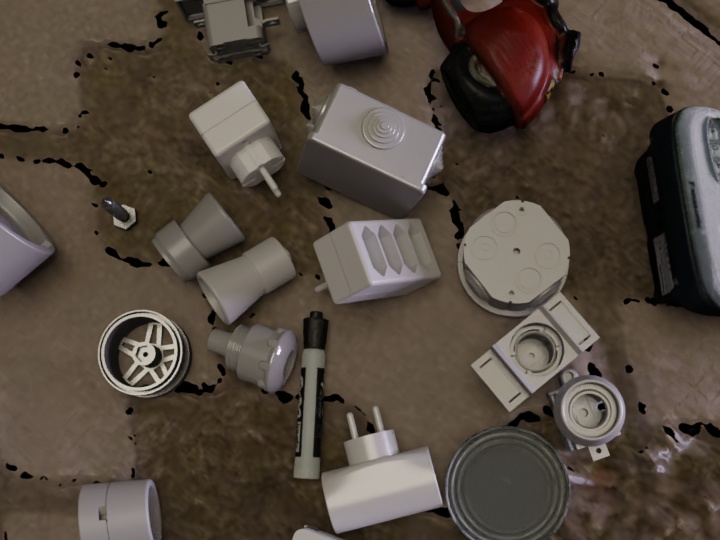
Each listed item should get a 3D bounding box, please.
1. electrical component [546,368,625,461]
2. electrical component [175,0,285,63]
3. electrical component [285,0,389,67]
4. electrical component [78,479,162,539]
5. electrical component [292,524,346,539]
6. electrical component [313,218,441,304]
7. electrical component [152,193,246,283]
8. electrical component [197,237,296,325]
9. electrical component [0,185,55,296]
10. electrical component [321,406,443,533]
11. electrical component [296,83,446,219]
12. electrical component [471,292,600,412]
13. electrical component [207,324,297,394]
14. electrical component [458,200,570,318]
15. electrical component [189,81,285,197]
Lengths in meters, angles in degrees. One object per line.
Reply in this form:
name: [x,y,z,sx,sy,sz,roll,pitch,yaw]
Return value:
electrical component: [0.157,0.098,0.745,0.048,0.055,0.066,-19,79,0]
electrical component: [-0.097,-0.196,0.825,0.081,0.042,0.063,-10,80,2]
electrical component: [-0.023,-0.202,0.791,0.060,0.108,0.108,-16,79,7]
electrical component: [-0.167,0.175,0.755,0.047,0.055,0.055,-8,79,-1]
electrical component: [0.014,0.241,0.725,0.150,0.061,0.089,19,81,7]
electrical component: [0.000,0.000,0.770,0.076,0.083,0.047,-29,76,37]
electrical component: [-0.119,-0.023,0.793,0.055,0.045,0.045,-38,79,-3]
electrical component: [-0.080,0.005,0.784,0.065,0.044,0.044,-32,79,-16]
electrical component: [-0.283,-0.028,0.776,0.108,0.108,0.060,45,92,10]
electrical component: [0.011,0.136,0.754,0.077,0.044,0.079,-15,79,1]
electrical component: [0.007,-0.084,0.768,0.100,0.099,0.048,25,77,-3]
electrical component: [0.121,0.058,0.751,0.081,0.064,0.042,-38,80,-3]
electrical component: [-0.079,0.059,0.776,0.062,0.048,0.048,16,81,14]
electrical component: [0.111,-0.008,0.771,0.080,0.051,0.080,-1,79,4]
electrical component: [-0.081,-0.087,0.791,0.047,0.065,0.076,-34,79,-3]
